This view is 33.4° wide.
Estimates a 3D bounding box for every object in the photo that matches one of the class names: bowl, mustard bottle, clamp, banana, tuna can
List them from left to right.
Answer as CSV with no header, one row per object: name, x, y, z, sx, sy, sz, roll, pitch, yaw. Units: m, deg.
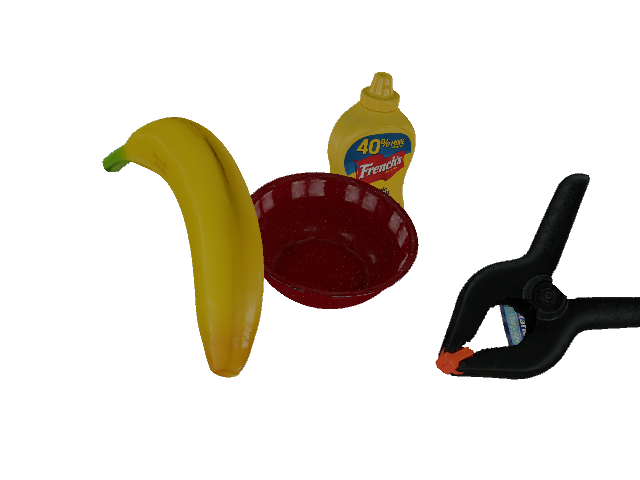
banana,-0.065,-0.014,0.572,0.037,0.070,0.198,12,28,-36
bowl,0.004,0.010,0.963,0.162,0.055,0.162,6,42,-5
mustard bottle,0.053,-0.088,1.143,0.096,0.192,0.058,-6,32,-23
tuna can,0.225,0.086,1.202,0.034,0.086,0.086,-13,-3,14
clamp,0.158,0.045,0.713,0.171,0.120,0.039,-41,-16,-14
